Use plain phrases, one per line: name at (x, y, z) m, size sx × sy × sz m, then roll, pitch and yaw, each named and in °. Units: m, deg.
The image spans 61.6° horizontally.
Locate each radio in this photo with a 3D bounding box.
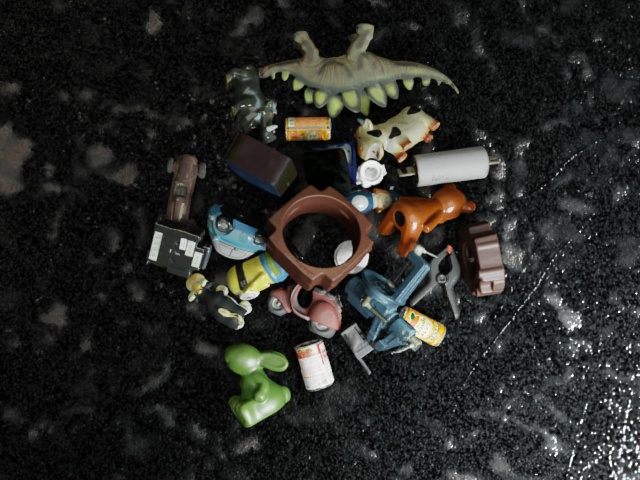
radio at (-0.124, -0.153, 1.174) m, size 0.131 × 0.229 × 0.073 m, roll 29°, pitch 85°, yaw 4°

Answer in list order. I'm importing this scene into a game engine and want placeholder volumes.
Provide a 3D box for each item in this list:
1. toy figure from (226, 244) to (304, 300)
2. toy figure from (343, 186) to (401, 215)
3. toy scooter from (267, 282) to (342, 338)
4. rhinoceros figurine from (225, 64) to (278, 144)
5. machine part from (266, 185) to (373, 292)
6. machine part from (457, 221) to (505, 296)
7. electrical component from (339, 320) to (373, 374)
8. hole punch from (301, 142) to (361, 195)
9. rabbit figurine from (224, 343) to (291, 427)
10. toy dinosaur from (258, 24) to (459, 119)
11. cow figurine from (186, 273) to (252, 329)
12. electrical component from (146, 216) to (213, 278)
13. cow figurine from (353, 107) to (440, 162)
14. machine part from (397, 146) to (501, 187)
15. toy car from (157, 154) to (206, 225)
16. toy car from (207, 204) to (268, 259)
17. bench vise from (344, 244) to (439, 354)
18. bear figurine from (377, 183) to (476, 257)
toy figure at (-0.129, 0.068, 1.234) m, size 0.180 × 0.082 × 0.089 m, roll -34°, pitch 62°, yaw 4°
toy figure at (0.118, -0.090, 1.265) m, size 0.155 × 0.058 × 0.064 m, roll -7°, pitch 126°, yaw -4°
toy scooter at (-0.021, 0.135, 1.239) m, size 0.184 × 0.075 × 0.135 m, roll 25°, pitch 85°, yaw 4°
rhinoceros figurine at (-0.159, -0.315, 1.263) m, size 0.112 × 0.073 × 0.190 m, roll -17°, pitch 86°, yaw -14°
machine part at (-0.002, -0.004, 1.175) m, size 0.201 × 0.087 × 0.201 m, roll 44°, pitch 66°, yaw 9°
machine part at (0.359, 0.043, 1.212) m, size 0.056 × 0.179 × 0.179 m, roll -9°, pitch 87°, yaw 0°
electrical component at (0.094, 0.246, 1.236) m, size 0.048 × 0.075 × 0.119 m, roll -36°, pitch 85°, yaw -3°
hole punch at (0.027, -0.166, 1.245) m, size 0.142 × 0.092 × 0.115 m, roll -2°, pitch 117°, yaw 19°
rabbit figurine at (-0.144, 0.305, 1.200) m, size 0.159 × 0.121 × 0.170 m, roll -24°, pitch 91°, yaw -10°
toy dinosaur at (0.084, -0.392, 1.260) m, size 0.472 × 0.105 × 0.198 m, roll -3°, pitch 95°, yaw 7°
cow figurine at (-0.240, 0.139, 1.218) m, size 0.167 × 0.098 × 0.068 m, roll 33°, pitch 92°, yaw 1°
electrical component at (-0.317, 0.019, 1.220) m, size 0.134 × 0.058 × 0.114 m, roll 20°, pitch 112°, yaw -5°
cow figurine at (0.165, -0.247, 1.245) m, size 0.195 × 0.085 × 0.127 m, roll -35°, pitch 69°, yaw -21°
machine part at (0.304, -0.172, 1.264) m, size 0.243 × 0.079 × 0.079 m, roll -8°, pitch 87°, yaw -4°
toy car at (-0.324, -0.101, 1.251) m, size 0.089 × 0.053 × 0.202 m, roll 11°, pitch 86°, yaw -4°
toy car at (-0.193, -0.010, 1.234) m, size 0.161 × 0.109 × 0.103 m, roll 25°, pitch 109°, yaw -12°
bench vise at (0.169, 0.121, 1.186) m, size 0.240 × 0.128 × 0.224 m, roll -55°, pitch 49°, yaw 16°
bear figurine at (0.251, -0.057, 1.252) m, size 0.196 × 0.131 × 0.120 m, roll -15°, pitch 50°, yaw -31°
